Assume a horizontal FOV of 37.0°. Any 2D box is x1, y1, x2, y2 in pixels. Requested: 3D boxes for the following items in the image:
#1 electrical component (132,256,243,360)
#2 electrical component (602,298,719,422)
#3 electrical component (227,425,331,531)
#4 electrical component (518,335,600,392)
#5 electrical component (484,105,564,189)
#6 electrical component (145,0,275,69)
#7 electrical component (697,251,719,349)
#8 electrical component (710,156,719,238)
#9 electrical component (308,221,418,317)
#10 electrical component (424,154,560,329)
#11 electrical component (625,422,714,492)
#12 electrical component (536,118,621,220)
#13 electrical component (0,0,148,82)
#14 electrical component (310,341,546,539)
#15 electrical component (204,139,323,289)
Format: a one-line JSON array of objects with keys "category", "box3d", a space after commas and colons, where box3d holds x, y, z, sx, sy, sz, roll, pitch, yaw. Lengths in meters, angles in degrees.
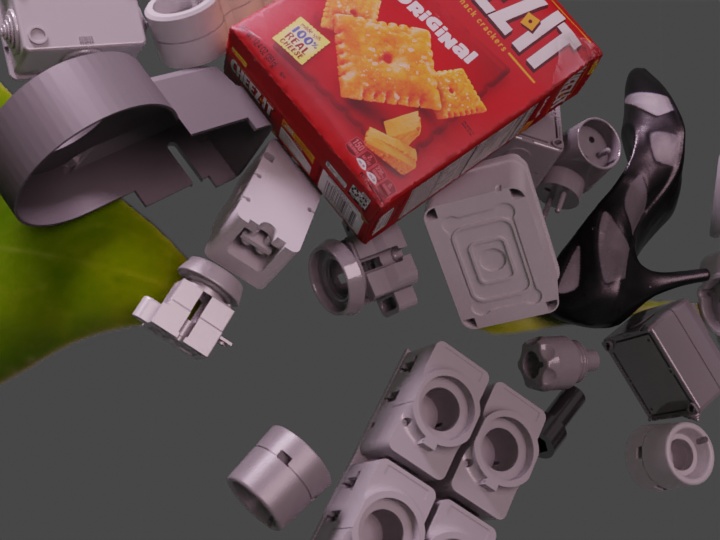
[{"category": "electrical component", "box3d": [-0.111, 0.025, 0.726, 0.066, 0.048, 0.055, 35, 72, -14]}, {"category": "electrical component", "box3d": [0.259, 0.078, 0.885, 0.061, 0.062, 0.096, -32, 92, -29]}, {"category": "electrical component", "box3d": [-0.055, 0.140, 0.718, 0.047, 0.055, 0.055, -44, 97, -25]}, {"category": "electrical component", "box3d": [0.160, 0.073, 0.848, 0.062, 0.043, 0.043, -1, 77, -28]}, {"category": "electrical component", "box3d": [0.121, -0.117, 0.863, 0.062, 0.061, 0.096, 15, 50, -13]}, {"category": "electrical component", "box3d": [-0.094, -0.183, 0.783, 0.138, 0.052, 0.073, -51, 141, -38]}, {"category": "electrical component", "box3d": [0.339, 0.028, 0.943, 0.059, 0.054, 0.095, -7, 79, -28]}, {"category": "electrical component", "box3d": [0.360, -0.075, 0.957, 0.048, 0.099, 0.099, 17, 69, -8]}, {"category": "electrical component", "box3d": [0.000, 0.000, 0.781, 0.057, 0.058, 0.078, -20, 86, -32]}, {"category": "electrical component", "box3d": [0.099, -0.022, 0.798, 0.057, 0.078, 0.113, -78, 150, -57]}, {"category": "electrical component", "box3d": [0.252, 0.150, 0.870, 0.055, 0.047, 0.055, 7, 73, -25]}, {"category": "electrical component", "box3d": [0.166, -0.076, 0.872, 0.044, 0.077, 0.079, 31, 65, -16]}, {"category": "electrical component", "box3d": [-0.200, -0.182, 0.736, 0.100, 0.048, 0.099, -10, 82, -28]}, {"category": "electrical component", "box3d": [0.049, 0.156, 0.760, 0.105, 0.060, 0.186, 35, 64, -14]}, {"category": "electrical component", "box3d": [-0.066, -0.037, 0.747, 0.050, 0.056, 0.089, 33, 41, -14]}]
